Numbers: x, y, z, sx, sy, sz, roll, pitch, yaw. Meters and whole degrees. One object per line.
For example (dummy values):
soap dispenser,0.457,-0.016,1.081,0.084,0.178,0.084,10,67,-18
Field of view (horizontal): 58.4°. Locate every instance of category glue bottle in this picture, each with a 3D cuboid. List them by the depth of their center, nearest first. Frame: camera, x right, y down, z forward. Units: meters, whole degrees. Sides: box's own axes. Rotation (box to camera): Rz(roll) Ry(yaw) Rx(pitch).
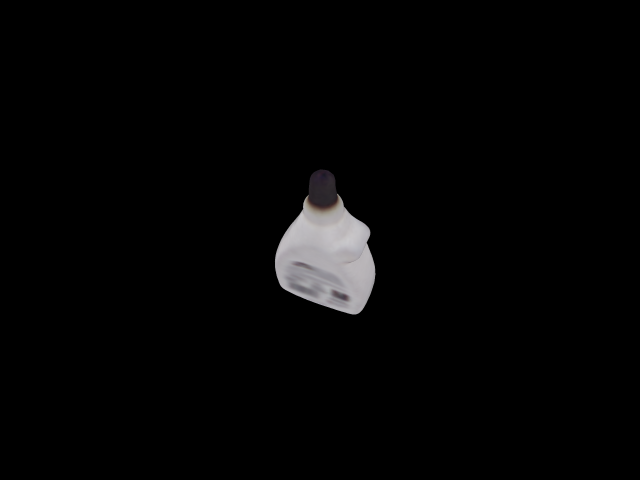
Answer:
glue bottle,0.004,0.001,0.400,0.078,0.173,0.037,20,66,10
